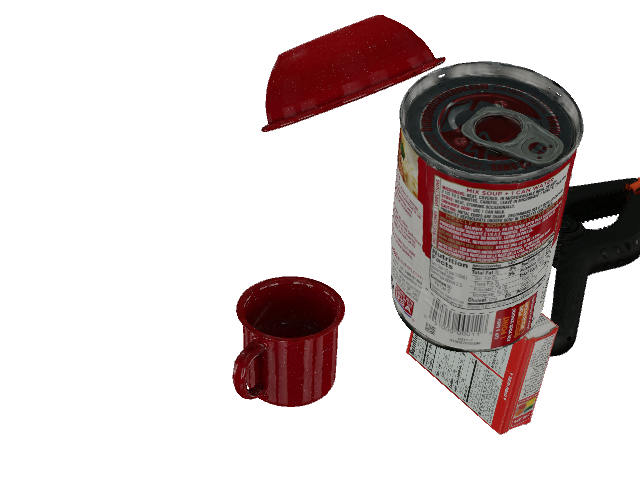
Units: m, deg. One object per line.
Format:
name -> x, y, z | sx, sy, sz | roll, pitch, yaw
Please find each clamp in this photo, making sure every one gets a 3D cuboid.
clamp -> 0.189, 0.008, 0.817 | 0.209, 0.036, 0.165 | -22, 40, -23

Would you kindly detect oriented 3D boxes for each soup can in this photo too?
soup can -> 0.064, -0.011, 0.431 | 0.068, 0.068, 0.102 | -1, -44, 0

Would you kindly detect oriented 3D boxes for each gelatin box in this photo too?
gelatin box -> 0.094, 0.059, 0.636 | 0.030, 0.073, 0.089 | -16, 40, -32

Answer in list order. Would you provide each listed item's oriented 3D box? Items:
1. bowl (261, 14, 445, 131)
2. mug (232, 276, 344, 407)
bowl -> 0.017, -0.143, 0.875 | 0.162, 0.055, 0.162 | -21, 8, 3
mug -> -0.033, 0.096, 0.924 | 0.093, 0.081, 0.117 | 22, 38, 28
